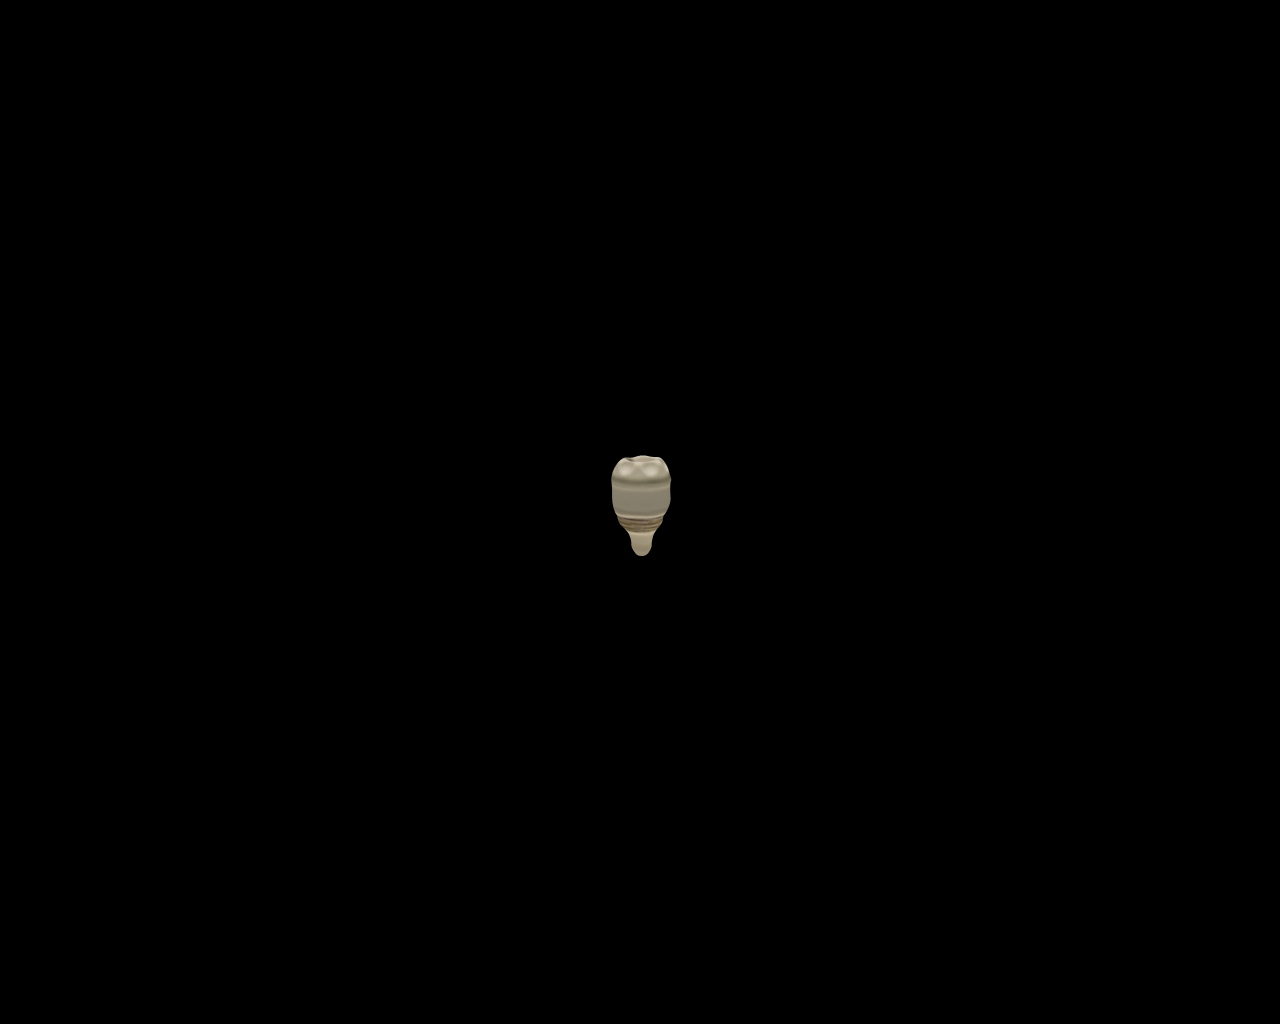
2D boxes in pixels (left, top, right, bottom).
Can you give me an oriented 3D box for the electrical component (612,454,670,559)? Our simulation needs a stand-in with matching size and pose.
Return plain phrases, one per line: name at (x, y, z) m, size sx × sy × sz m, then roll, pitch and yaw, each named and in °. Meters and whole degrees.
electrical component at (0.001, -0.003, 0.650) m, size 0.035 × 0.061 × 0.035 m, roll 0°, pitch 14°, yaw 0°
